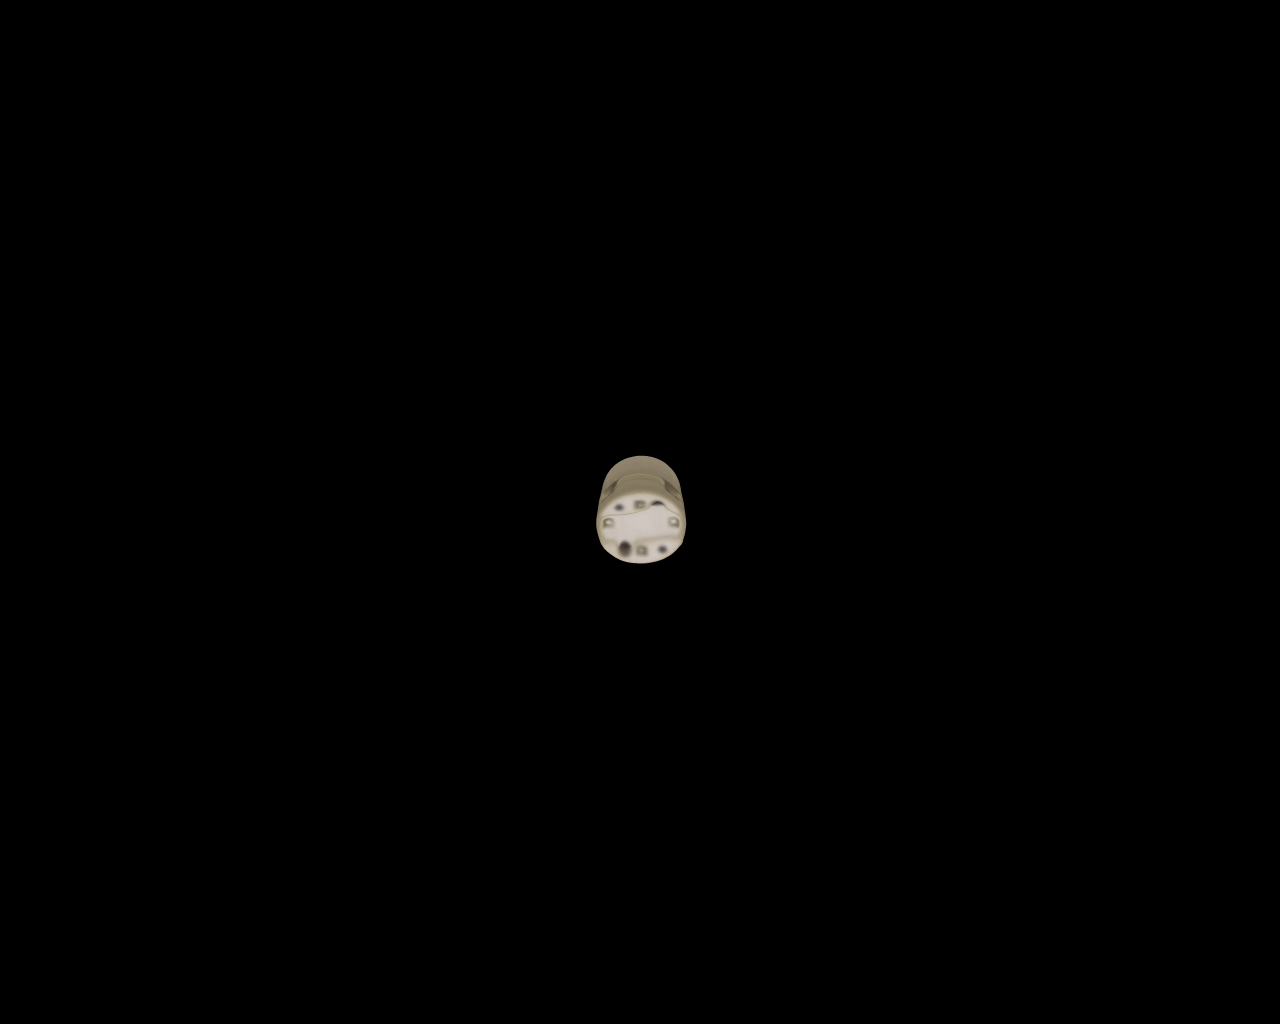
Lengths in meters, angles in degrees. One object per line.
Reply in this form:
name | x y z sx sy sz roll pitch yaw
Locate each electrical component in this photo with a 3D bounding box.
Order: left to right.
electrical component | 0.001 -0.003 0.650 0.055 0.055 0.047 0 34 0
